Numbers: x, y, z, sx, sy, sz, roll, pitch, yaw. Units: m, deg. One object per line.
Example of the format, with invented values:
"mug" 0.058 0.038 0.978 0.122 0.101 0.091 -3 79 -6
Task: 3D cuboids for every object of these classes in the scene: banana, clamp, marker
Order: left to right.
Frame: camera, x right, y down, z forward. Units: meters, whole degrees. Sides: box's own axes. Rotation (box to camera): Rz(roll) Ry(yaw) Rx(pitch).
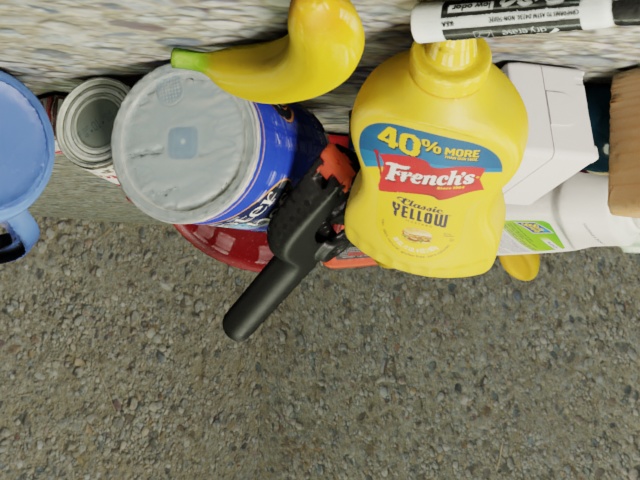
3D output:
"banana" -0.018 -0.095 0.553 0.069 0.037 0.198 2 178 -25
"clamp" -0.005 0.001 0.759 0.164 0.036 0.210 -33 162 -11
"marker" 0.100 -0.102 0.482 0.121 0.020 0.020 1 178 26

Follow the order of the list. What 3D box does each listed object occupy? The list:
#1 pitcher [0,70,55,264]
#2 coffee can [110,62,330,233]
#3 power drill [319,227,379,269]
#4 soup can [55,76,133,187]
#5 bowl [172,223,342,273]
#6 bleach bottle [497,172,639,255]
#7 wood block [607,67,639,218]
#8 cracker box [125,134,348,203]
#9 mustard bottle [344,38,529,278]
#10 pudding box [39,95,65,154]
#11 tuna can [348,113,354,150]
"pitcher" -0.283 -0.050 0.796 0.148 0.145 0.243 -7 -179 -36
"coffee can" -0.062 -0.058 0.726 0.103 0.103 0.140 1 178 20
"power drill" 0.068 -0.033 1.184 0.184 0.057 0.187 -7 -160 7
"soup can" -0.137 -0.072 0.773 0.069 0.068 0.102 1 170 18
"bowl" -0.052 -0.051 0.873 0.162 0.162 0.055 2 -143 18
"bleach bottle" 0.157 -0.022 0.831 0.251 0.068 0.102 2 161 46
"wood block" 0.256 -0.058 0.573 0.090 0.091 0.206 3 178 -22
"cracker box" -0.062 -0.065 1.026 0.213 0.072 0.164 2 179 -29
"mustard bottle" 0.065 -0.053 0.595 0.096 0.058 0.192 16 147 9
"pudding box" -0.189 -0.091 0.875 0.113 0.039 0.090 1 179 -41
"tuna can" 0.065 -0.084 0.860 0.086 0.034 0.086 2 178 0
